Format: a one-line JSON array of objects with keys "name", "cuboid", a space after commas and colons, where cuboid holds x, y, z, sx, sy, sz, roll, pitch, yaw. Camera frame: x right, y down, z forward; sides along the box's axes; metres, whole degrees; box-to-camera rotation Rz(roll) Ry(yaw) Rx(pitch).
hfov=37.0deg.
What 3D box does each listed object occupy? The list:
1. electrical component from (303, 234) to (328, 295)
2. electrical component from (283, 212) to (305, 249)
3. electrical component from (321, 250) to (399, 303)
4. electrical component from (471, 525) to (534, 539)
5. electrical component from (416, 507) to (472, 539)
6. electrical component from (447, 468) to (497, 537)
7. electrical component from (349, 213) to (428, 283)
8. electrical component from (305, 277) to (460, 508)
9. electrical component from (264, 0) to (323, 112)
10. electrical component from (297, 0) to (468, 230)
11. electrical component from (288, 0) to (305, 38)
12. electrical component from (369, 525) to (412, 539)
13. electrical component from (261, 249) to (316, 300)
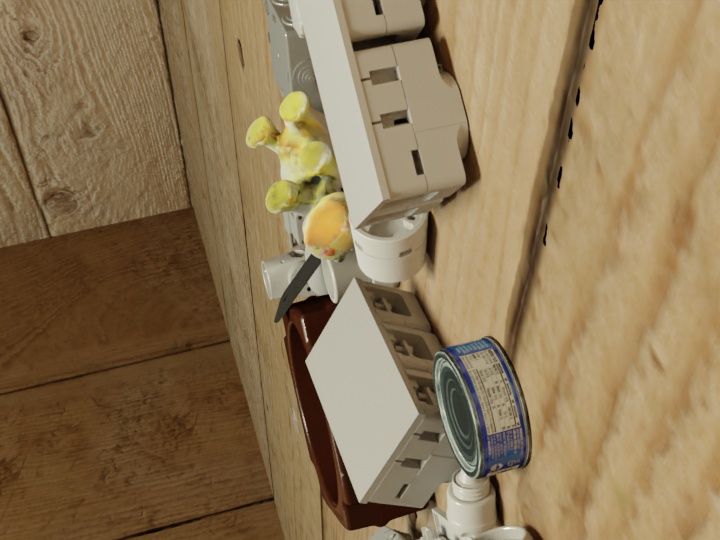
[{"name": "electrical component", "cuboid": [-0.034, -0.023, 1.069, 0.077, 0.043, 0.079, 103, 153, -66]}, {"name": "electrical component", "cuboid": [-0.055, -0.057, 1.143, 0.063, 0.042, 0.081, -126, 24, -55]}, {"name": "electrical component", "cuboid": [0.000, 0.000, 0.891, 0.045, 0.055, 0.045, 167, 90, -79]}, {"name": "electrical component", "cuboid": [0.094, 0.195, 0.676, 0.066, 0.048, 0.055, -165, 55, -77]}, {"name": "electrical component", "cuboid": [0.068, 0.230, 0.800, 0.121, 0.063, 0.078, 171, 86, -79]}, {"name": "electrical component", "cuboid": [0.077, 0.152, 0.741, 0.035, 0.035, 0.061, -123, 25, -60]}, {"name": "electrical component", "cuboid": [0.021, -0.024, 0.764, 0.047, 0.055, 0.055, 84, 168, -48]}, {"name": "electrical component", "cuboid": [0.023, 0.090, 0.798, 0.089, 0.062, 0.150, -60, 34, 27]}, {"name": "electrical component", "cuboid": [-0.049, -0.190, 0.934, 0.099, 0.048, 0.099, -115, 16, -49]}, {"name": "electrical component", "cuboid": [0.011, -0.129, 0.673, 0.105, 0.060, 0.186, 143, 113, -78]}, {"name": "electrical component", "cuboid": [-0.036, -0.217, 0.852, 0.043, 0.043, 0.062, -163, 62, -77]}, {"name": "electrical component", "cuboid": [0.017, 0.295, 1.034, 0.048, 0.100, 0.100, 46, 168, -1]}, {"name": "electrical component", "cuboid": [-0.059, 0.007, 1.143, 0.079, 0.077, 0.043, -141, 40, -71]}]
